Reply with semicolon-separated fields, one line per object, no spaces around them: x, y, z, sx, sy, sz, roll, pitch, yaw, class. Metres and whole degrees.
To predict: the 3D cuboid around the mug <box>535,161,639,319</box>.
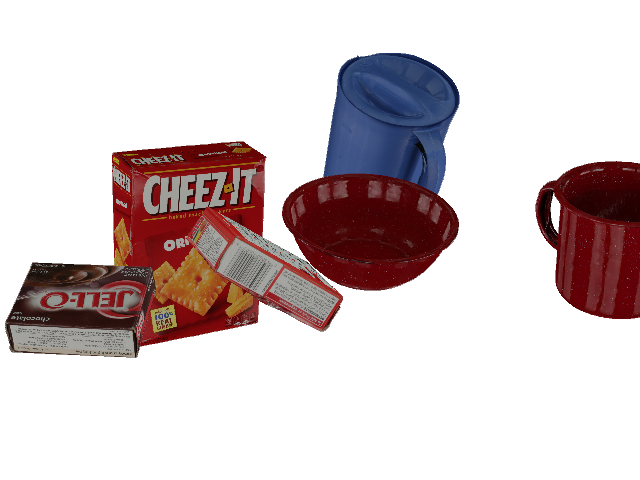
0.199;-0.003;0.752;0.093;0.081;0.117;-27;38;-34;mug

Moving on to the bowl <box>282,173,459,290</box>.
0.044;-0.001;0.981;0.162;0.055;0.162;3;31;-2;bowl

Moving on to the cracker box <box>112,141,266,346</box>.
-0.150;0.003;1.218;0.163;0.214;0.072;-8;24;-29;cracker box

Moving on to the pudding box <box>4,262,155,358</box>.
-0.208;0.060;0.934;0.113;0.039;0.090;0;33;2;pudding box

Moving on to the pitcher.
0.069;-0.076;1.208;0.145;0.243;0.149;20;44;8;pitcher

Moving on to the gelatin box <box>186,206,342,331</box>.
-0.037;0.018;0.692;0.089;0.030;0.073;31;4;-26;gelatin box
